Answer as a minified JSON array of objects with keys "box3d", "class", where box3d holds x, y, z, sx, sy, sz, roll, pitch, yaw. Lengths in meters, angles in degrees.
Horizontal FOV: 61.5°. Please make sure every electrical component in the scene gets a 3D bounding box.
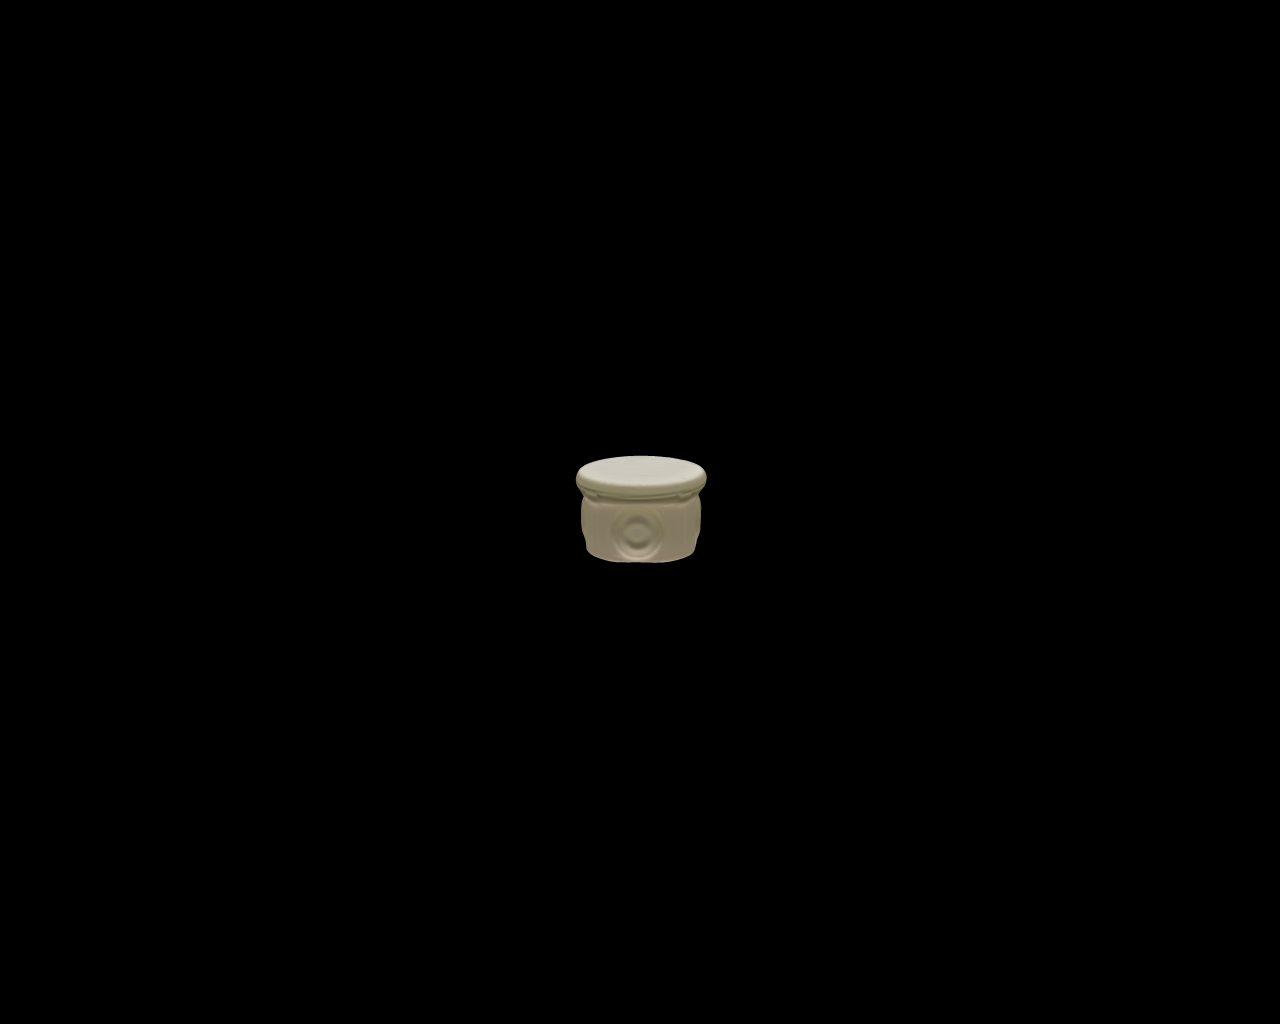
[{"box3d":[0.001,-0.003,0.650,0.080,0.051,0.080,0,16,0],"class":"electrical component"}]
